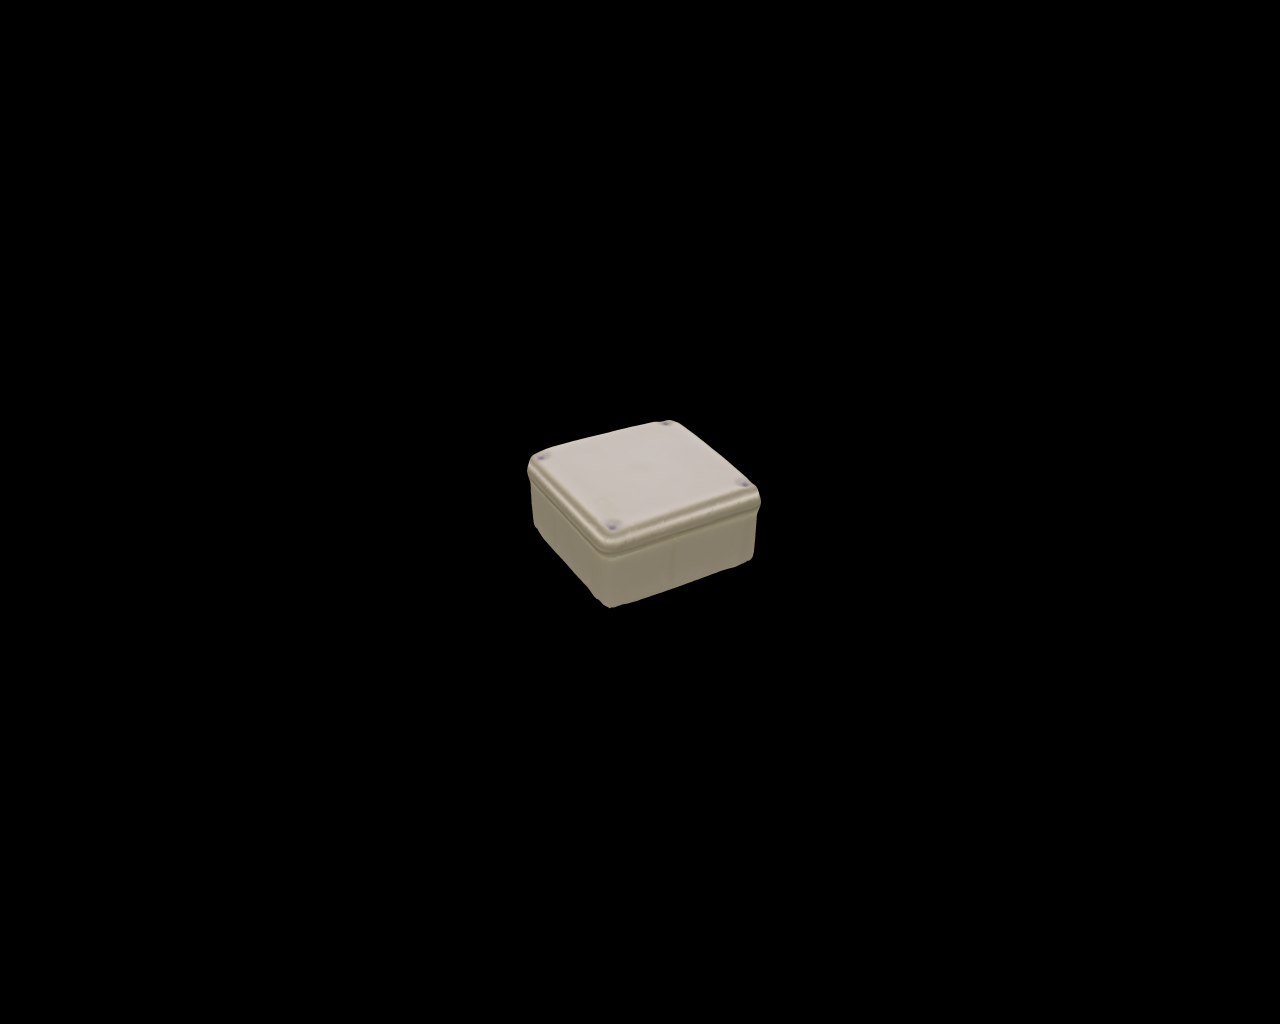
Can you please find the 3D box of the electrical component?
[{"bbox_3d":[0.001,-0.003,0.650,0.109,0.056,0.109,-17,36,-24],"label":"electrical component"}]
